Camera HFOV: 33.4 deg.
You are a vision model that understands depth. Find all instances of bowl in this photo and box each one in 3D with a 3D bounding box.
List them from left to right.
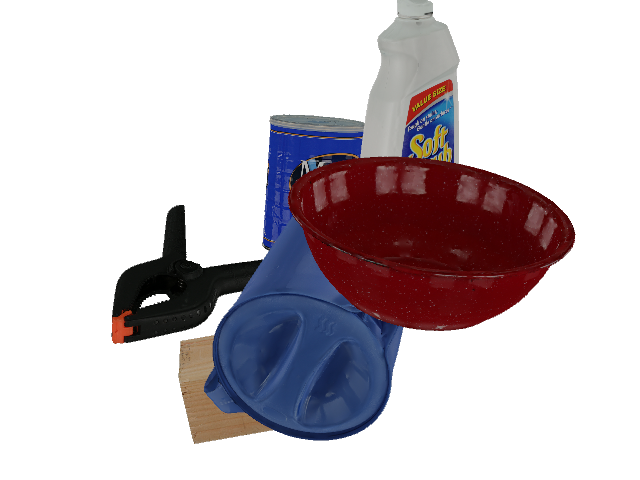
[{"bbox_3d":[0.059,0.006,0.610,0.162,0.055,0.162,5,25,-3],"label":"bowl"}]

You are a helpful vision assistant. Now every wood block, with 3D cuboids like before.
[{"bbox_3d":[-0.051,0.155,1.215,0.206,0.091,0.090,-9,25,-1],"label":"wood block"}]

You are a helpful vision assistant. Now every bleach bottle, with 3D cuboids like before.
[{"bbox_3d":[0.077,-0.094,0.959,0.102,0.251,0.068,-14,24,-29],"label":"bleach bottle"}]

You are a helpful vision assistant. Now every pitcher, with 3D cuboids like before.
[{"bbox_3d":[0.004,0.040,0.862,0.149,0.145,0.242,11,33,10],"label":"pitcher"}]

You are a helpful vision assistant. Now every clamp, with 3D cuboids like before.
[{"bbox_3d":[-0.134,0.032,1.016,0.165,0.036,0.209,26,37,28],"label":"clamp"}]

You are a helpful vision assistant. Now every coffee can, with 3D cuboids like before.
[{"bbox_3d":[-0.008,-0.060,1.146,0.103,0.140,0.103,4,11,-1],"label":"coffee can"}]
